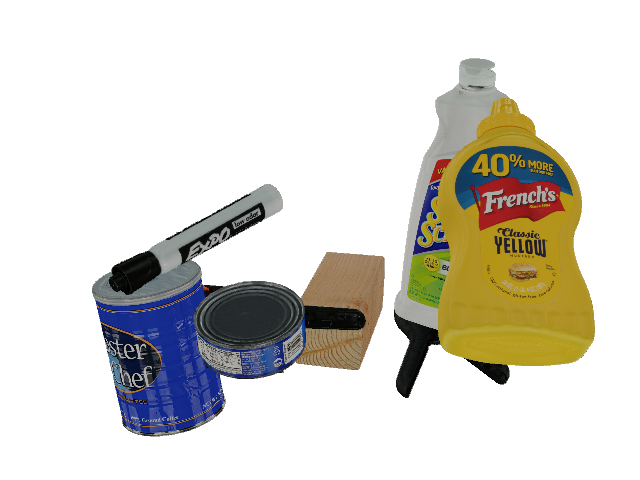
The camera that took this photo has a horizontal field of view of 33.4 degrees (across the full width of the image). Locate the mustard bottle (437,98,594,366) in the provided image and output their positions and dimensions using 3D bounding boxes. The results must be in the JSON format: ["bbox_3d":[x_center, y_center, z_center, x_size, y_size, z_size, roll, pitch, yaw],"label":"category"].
[{"bbox_3d":[0.127,-0.014,0.715,0.096,0.191,0.058,4,-30,-1],"label":"mustard bottle"}]

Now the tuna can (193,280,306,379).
[{"bbox_3d":[-0.054,0.069,0.828,0.086,0.034,0.086,-3,32,2],"label":"tuna can"}]

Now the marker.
[{"bbox_3d":[-0.072,-0.001,0.628,0.120,0.020,0.020,-30,18,-33],"label":"marker"}]

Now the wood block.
[{"bbox_3d":[0.031,0.094,1.502,0.091,0.090,0.206,5,20,10],"label":"wood block"}]

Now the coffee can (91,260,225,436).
[{"bbox_3d":[-0.152,0.100,1.016,0.103,0.140,0.103,-8,18,2],"label":"coffee can"}]

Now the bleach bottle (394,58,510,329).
[{"bbox_3d":[0.124,-0.040,0.959,0.103,0.251,0.068,15,31,26],"label":"bleach bottle"}]

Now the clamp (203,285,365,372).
[{"bbox_3d":[-0.075,0.094,1.249,0.210,0.036,0.164,14,23,28],"label":"clamp"}]

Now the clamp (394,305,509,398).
[{"bbox_3d":[0.136,0.099,1.158,0.120,0.171,0.039,4,-44,-6],"label":"clamp"}]
